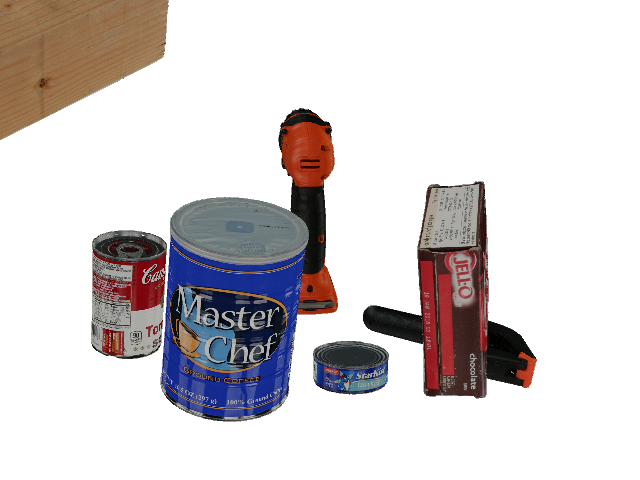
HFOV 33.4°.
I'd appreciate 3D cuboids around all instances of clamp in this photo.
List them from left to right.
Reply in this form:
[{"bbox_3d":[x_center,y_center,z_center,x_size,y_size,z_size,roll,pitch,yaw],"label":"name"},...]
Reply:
[{"bbox_3d":[0.140,0.087,1.029,0.172,0.039,0.120,26,36,31],"label":"clamp"}]

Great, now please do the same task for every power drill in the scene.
[{"bbox_3d":[-0.015,-0.032,1.066,0.057,0.188,0.184,-2,17,-1],"label":"power drill"}]

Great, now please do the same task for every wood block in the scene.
[{"bbox_3d":[-0.233,-0.178,0.924,0.090,0.091,0.205,30,42,21],"label":"wood block"}]

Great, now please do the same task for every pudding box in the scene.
[{"bbox_3d":[0.078,0.025,0.616,0.039,0.090,0.113,-1,21,8],"label":"pudding box"}]

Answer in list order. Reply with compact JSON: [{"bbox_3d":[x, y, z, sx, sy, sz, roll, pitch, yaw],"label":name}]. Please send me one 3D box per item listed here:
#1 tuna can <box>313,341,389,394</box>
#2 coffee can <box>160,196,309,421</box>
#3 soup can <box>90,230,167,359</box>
[{"bbox_3d":[0.034,0.143,1.203,0.086,0.034,0.086,1,14,0],"label":"tuna can"},{"bbox_3d":[-0.067,0.051,0.814,0.102,0.140,0.103,6,25,-3],"label":"coffee can"},{"bbox_3d":[-0.179,0.050,0.988,0.068,0.102,0.068,5,21,-2],"label":"soup can"}]
